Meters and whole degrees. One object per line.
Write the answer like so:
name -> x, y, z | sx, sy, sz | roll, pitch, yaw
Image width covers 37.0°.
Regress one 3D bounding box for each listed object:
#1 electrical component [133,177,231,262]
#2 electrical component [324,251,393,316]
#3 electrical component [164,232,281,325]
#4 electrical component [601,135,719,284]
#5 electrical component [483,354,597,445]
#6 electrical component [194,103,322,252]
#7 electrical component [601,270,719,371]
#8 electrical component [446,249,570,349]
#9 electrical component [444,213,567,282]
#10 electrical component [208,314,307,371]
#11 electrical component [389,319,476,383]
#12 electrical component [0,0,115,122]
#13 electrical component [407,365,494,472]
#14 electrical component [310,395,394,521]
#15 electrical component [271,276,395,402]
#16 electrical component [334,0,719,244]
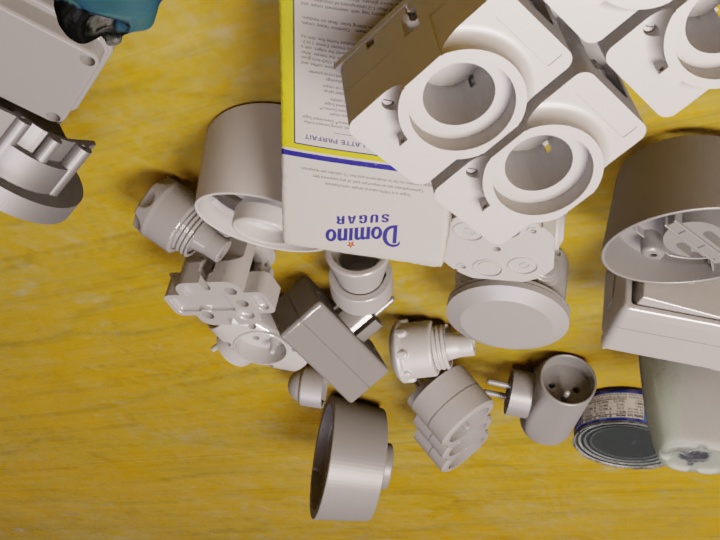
electrical component -> -0.115, -0.029, 0.711 | 0.062, 0.043, 0.043 | 34, 148, 5
electrical component -> 0.000, 0.000, 0.729 | 0.045, 0.045, 0.055 | 7, 148, 8
electrical component -> -0.091, 0.000, 0.748 | 0.078, 0.057, 0.058 | -3, 145, 22
electrical component -> 0.188, -0.028, 0.604 | 0.099, 0.064, 0.099 | 9, 148, 5
electrical component -> 0.136, 0.098, 0.838 | 0.079, 0.044, 0.077 | 11, 148, 2
electrical component -> -0.053, -0.052, 0.669 | 0.099, 0.064, 0.099 | 11, 162, 4
electrical component -> 0.206, 0.018, 0.673 | 0.096, 0.061, 0.061 | 11, 148, 2
electrical component -> 0.100, 0.015, 0.714 | 0.080, 0.051, 0.080 | 9, 148, 5
electrical component -> 0.085, -0.033, 0.644 | 0.080, 0.051, 0.080 | 9, 148, 5
electrical component -> -0.084, 0.050, 0.831 | 0.077, 0.044, 0.079 | 31, 134, -28
electrical component -> 0.055, 0.058, 0.805 | 0.062, 0.048, 0.048 | -7, 144, 13
electrical component -> -0.187, -0.137, 0.564 | 0.113, 0.057, 0.078 | 26, 145, -21
electrical component -> 0.064, 0.109, 0.871 | 0.073, 0.052, 0.138 | 49, 167, 21
electrical component -> -0.004, 0.167, 0.939 | 0.060, 0.108, 0.108 | 10, 148, -8
electrical component -> -0.009, 0.039, 0.785 | 0.076, 0.047, 0.083 | -41, 119, 4
electrical component -> 0.093, -0.102, 0.462 | 0.186, 0.060, 0.105 | -39, 125, 25
